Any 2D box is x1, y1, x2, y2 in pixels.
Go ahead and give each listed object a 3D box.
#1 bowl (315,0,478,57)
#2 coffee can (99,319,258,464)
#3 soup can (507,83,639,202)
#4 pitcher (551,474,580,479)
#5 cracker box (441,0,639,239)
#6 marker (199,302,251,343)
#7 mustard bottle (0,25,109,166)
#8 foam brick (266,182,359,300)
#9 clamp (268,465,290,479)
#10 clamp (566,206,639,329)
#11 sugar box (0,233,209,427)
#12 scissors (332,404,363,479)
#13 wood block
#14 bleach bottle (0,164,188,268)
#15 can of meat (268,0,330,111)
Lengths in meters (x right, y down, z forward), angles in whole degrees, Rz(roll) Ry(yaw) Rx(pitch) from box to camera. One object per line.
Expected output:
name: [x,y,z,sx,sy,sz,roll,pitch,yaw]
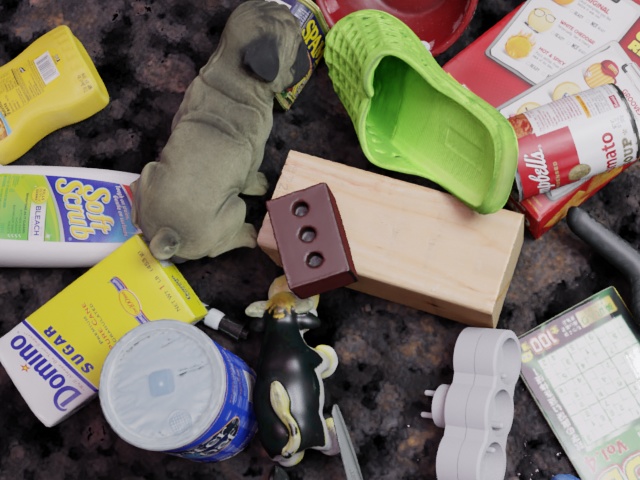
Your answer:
bowl: [0.075,-0.246,0.985,0.162,0.055,0.162,10,117,20]
coffee can: [-0.111,0.130,0.891,0.103,0.140,0.103,-3,74,10]
soup can: [0.196,-0.078,0.856,0.102,0.068,0.068,-19,72,2]
pitcher: [0.159,0.297,0.785,0.145,0.149,0.243,19,80,59]
cracker box: [0.220,-0.131,0.940,0.213,0.072,0.164,-38,73,-3]
marker: [-0.117,0.062,0.976,0.121,0.020,0.020,25,80,17]
mustard bottle: [-0.307,-0.125,1.044,0.191,0.058,0.096,-31,65,1]
foam brick: [-0.006,0.001,0.859,0.053,0.051,0.078,-18,74,6]
clamp: [-0.044,0.279,0.843,0.164,0.036,0.210,-24,59,-36]
clamp: [0.297,0.022,0.896,0.120,0.039,0.171,-28,80,-3]
sugar box: [-0.197,0.080,0.946,0.176,0.048,0.093,-37,85,9]
scissors: [0.025,0.243,0.861,0.096,0.016,0.202,-27,86,-28]
wood block: [0.063,0.002,0.921,0.206,0.090,0.090,17,79,14]
bleach bottle: [-0.195,-0.026,0.995,0.251,0.068,0.102,-2,73,8]
can of meat: [-0.037,-0.176,0.986,0.057,0.102,0.084,31,84,18]
